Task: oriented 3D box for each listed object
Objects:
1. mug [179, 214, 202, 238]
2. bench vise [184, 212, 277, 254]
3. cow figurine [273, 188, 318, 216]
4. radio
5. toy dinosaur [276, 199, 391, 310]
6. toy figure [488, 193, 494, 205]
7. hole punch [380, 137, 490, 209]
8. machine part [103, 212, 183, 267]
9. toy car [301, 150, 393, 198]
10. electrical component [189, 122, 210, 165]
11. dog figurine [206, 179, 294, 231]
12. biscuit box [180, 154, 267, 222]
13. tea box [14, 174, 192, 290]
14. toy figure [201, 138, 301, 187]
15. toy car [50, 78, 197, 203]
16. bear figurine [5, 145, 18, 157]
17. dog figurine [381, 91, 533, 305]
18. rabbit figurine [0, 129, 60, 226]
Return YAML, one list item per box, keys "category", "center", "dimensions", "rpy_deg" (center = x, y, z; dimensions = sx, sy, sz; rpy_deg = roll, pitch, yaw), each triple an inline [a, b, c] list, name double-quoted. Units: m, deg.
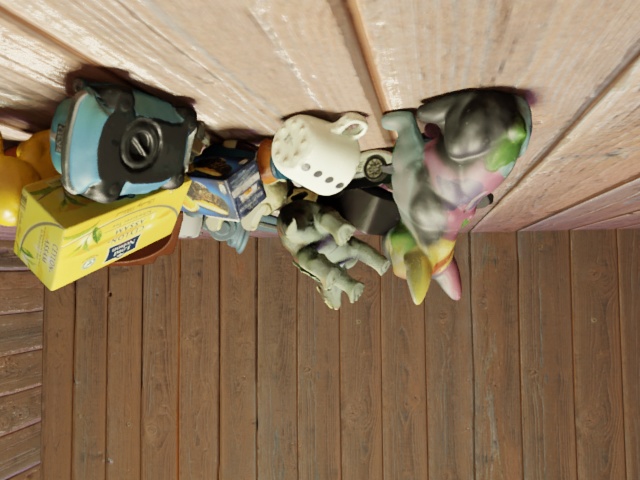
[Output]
- category: "mug"
  center: [-0.297, -0.058, 1.145]
  dimensions: [0.110, 0.107, 0.081]
  rpy_deg: [-2, 176, -7]
- category: "bench vise"
  center: [-0.141, -0.041, 1.049]
  dimensions: [0.240, 0.128, 0.224]
  rpy_deg: [13, -175, -16]
- category: "cow figurine"
  center: [-0.033, -0.077, 1.132]
  dimensions: [0.195, 0.085, 0.127]
  rpy_deg: [0, -177, 13]
- category: "radio"
  center: [0.099, -0.064, 1.030]
  dimensions: [0.131, 0.073, 0.229]
  rpy_deg: [29, -168, 29]
- category: "toy dinosaur"
  center: [-0.007, -0.001, 0.902]
  dimensions: [0.192, 0.131, 0.404]
  rpy_deg: [30, 169, 32]
- category: "toy figure"
  center: [0.210, -0.090, 0.918]
  dimensions: [0.089, 0.082, 0.180]
  rpy_deg: [23, 174, -27]
- category: "hole punch"
  center: [0.171, -0.106, 0.731]
  dimensions: [0.142, 0.092, 0.115]
  rpy_deg: [0, 149, 34]
- category: "machine part"
  center: [-0.353, -0.039, 0.951]
  dimensions: [0.201, 0.087, 0.201]
  rpy_deg: [-1, 145, -24]
- category: "toy car"
  center: [0.054, -0.105, 0.847]
  dimensions: [0.202, 0.056, 0.073]
  rpy_deg: [-5, 169, 37]
- category: "electrical component"
  center: [-0.183, -0.120, 0.657]
  dimensions: [0.102, 0.045, 0.078]
  rpy_deg: [-8, 145, 46]
- category: "dog figurine"
  center: [-0.081, -0.091, 0.866]
  dimensions: [0.173, 0.121, 0.190]
  rpy_deg: [0, -168, 34]
- category: "biscuit box"
  center: [-0.170, -0.075, 0.706]
  dimensions: [0.203, 0.059, 0.063]
  rpy_deg: [9, -140, 33]
- category: "tea box"
  center: [-0.232, -0.029, 0.586]
  dimensions: [0.169, 0.068, 0.098]
  rpy_deg: [-37, 164, -50]
- category: "toy figure"
  center: [-0.085, -0.106, 0.721]
  dimensions: [0.155, 0.058, 0.064]
  rpy_deg: [3, 159, 19]
- category: "toy car"
  center: [-0.202, -0.103, 0.531]
  dimensions: [0.103, 0.109, 0.161]
  rpy_deg: [23, -161, 23]
- category: "bear figurine"
  center: [-0.357, -0.069, 0.763]
  dimensions: [0.196, 0.131, 0.120]
  rpy_deg: [-6, -171, -28]
- category: "dog figurine"
  center: [0.145, -0.038, 0.598]
  dimensions: [0.108, 0.219, 0.192]
  rpy_deg: [-2, 179, -41]
- category: "rabbit figurine"
  center: [-0.324, -0.076, 0.600]
  dimensions: [0.162, 0.121, 0.173]
  rpy_deg: [30, -155, -6]
